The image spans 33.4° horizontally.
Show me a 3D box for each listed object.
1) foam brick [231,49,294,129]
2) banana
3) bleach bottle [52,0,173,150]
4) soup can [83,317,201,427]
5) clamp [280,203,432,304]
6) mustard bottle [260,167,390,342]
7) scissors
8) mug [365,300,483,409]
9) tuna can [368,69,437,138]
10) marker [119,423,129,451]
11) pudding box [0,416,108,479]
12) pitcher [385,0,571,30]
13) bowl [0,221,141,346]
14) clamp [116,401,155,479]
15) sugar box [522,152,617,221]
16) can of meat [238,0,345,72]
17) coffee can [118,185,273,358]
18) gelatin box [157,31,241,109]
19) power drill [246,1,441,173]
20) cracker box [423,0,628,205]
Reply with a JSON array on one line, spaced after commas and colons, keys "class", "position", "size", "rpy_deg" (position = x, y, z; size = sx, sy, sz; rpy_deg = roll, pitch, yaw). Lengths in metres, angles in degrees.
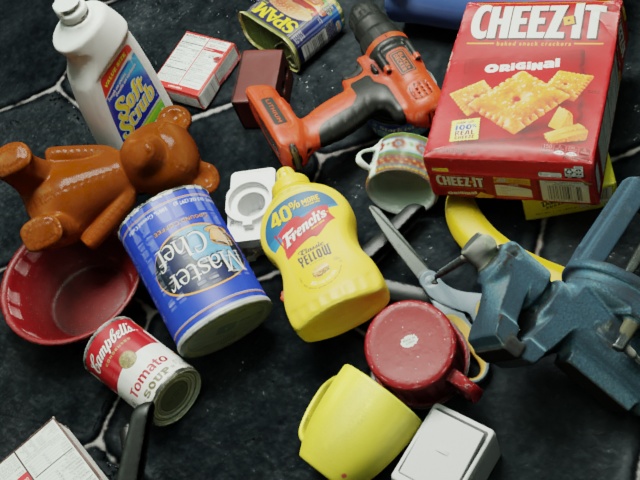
[{"class": "foam brick", "position": [-0.065, -0.173, 1.227], "size": [0.051, 0.053, 0.078], "rpy_deg": [-1, 59, 16]}, {"class": "banana", "position": [0.181, 0.003, 1.048], "size": [0.069, 0.037, 0.198], "rpy_deg": [-36, 55, -7]}, {"class": "bleach bottle", "position": [-0.224, -0.162, 1.145], "size": [0.068, 0.250, 0.102], "rpy_deg": [35, 73, 31]}, {"class": "soup can", "position": [-0.175, 0.130, 1.054], "size": [0.102, 0.068, 0.068], "rpy_deg": [32, 71, 30]}, {"class": "clamp", "position": [0.044, 0.027, 1.072], "size": [0.171, 0.039, 0.120], "rpy_deg": [-9, 56, 7]}, {"class": "mustard bottle", "position": [-0.007, 0.001, 1.047], "size": [0.096, 0.058, 0.192], "rpy_deg": [-28, 53, 7]}, {"class": "scissors", "position": [0.126, 0.039, 1.020], "size": [0.096, 0.016, 0.202], "rpy_deg": [-21, 72, 1]}, {"class": "mug", "position": [0.094, 0.107, 0.953], "size": [0.117, 0.081, 0.093], "rpy_deg": [37, 85, 19]}, {"class": "tuna can", "position": [0.090, -0.151, 1.177], "size": [0.086, 0.033, 0.086], "rpy_deg": [-8, 56, 12]}, {"class": "marker", "position": [-0.179, 0.231, 1.019], "size": [0.020, 0.020, 0.121], "rpy_deg": [-16, 55, 6]}, {"class": "pudding box", "position": [-0.256, 0.240, 1.025], "size": [0.090, 0.039, 0.114], "rpy_deg": [-40, 58, -12]}, {"class": "pitcher", "position": [0.205, -0.292, 1.187], "size": [0.243, 0.145, 0.149], "rpy_deg": [16, 76, 21]}, {"class": "bowl", "position": [-0.255, 0.051, 1.135], "size": [0.162, 0.055, 0.162], "rpy_deg": [-8, 56, 12]}, {"class": "clamp", "position": [-0.161, 0.274, 0.955], "size": [0.164, 0.036, 0.210], "rpy_deg": [39, 91, 10]}, {"class": "sugar box", "position": [0.243, -0.109, 1.097], "size": [0.093, 0.048, 0.176], "rpy_deg": [-10, 57, 10]}, {"class": "can of meat", "position": [-0.032, -0.260, 1.272], "size": [0.084, 0.057, 0.102], "rpy_deg": [-42, 57, -16]}, {"class": "coffee can", "position": [-0.124, 0.031, 1.059], "size": [0.103, 0.103, 0.140], "rpy_deg": [-30, 72, -4]}, {"class": "gelatin box", "position": [-0.149, -0.205, 1.286], "size": [0.073, 0.030, 0.089], "rpy_deg": [18, 64, 27]}, {"class": "power drill", "position": [0.019, -0.166, 1.145], "size": [0.187, 0.057, 0.184], "rpy_deg": [-26, 56, -4]}, {"class": "cracker box", "position": [0.207, -0.142, 1.058], "size": [0.164, 0.072, 0.213], "rpy_deg": [5, 58, 22]}]
